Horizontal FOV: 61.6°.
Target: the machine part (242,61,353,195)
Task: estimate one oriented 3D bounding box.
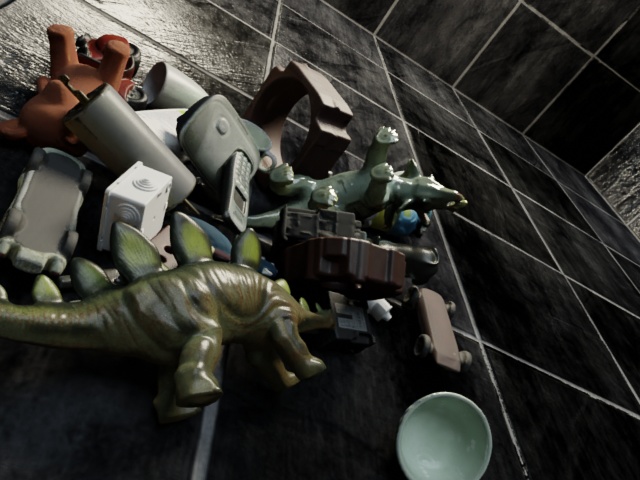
[{"bbox_3d":[-0.047,-0.196,0.967,0.087,0.201,0.202,9,40,-44],"label":"machine part"}]

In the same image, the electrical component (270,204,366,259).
[{"bbox_3d":[-0.002,-0.002,0.799,0.134,0.115,0.058,8,73,-10],"label":"electrical component"}]

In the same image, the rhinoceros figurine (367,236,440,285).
[{"bbox_3d":[0.102,0.032,0.900,0.190,0.073,0.112,9,-1,6],"label":"rhinoceros figurine"}]

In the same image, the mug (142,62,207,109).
[{"bbox_3d":[-0.259,-0.264,0.972,0.107,0.080,0.110,22,18,-43],"label":"mug"}]

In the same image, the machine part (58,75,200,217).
[{"bbox_3d":[-0.246,-0.116,0.706,0.243,0.079,0.079,49,21,-32],"label":"machine part"}]

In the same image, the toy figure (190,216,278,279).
[{"bbox_3d":[-0.130,0.020,0.725,0.154,0.058,0.064,32,35,-21],"label":"toy figure"}]

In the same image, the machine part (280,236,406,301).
[{"bbox_3d":[0.032,0.047,0.758,0.179,0.179,0.056,16,70,-33],"label":"machine part"}]

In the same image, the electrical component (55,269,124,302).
[{"bbox_3d":[-0.236,0.058,0.591,0.094,0.021,0.063,-2,47,-48],"label":"electrical component"}]

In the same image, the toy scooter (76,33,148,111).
[{"bbox_3d":[-0.363,-0.285,0.886,0.135,0.075,0.184,10,44,-38],"label":"toy scooter"}]

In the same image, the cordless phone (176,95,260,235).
[{"bbox_3d":[-0.147,-0.103,0.766,0.184,0.089,0.146,-98,163,-45],"label":"cordless phone"}]

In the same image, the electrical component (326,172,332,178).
[{"bbox_3d":[-0.008,-0.111,1.049,0.078,0.045,0.102,46,31,11],"label":"electrical component"}]

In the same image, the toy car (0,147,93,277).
[{"bbox_3d":[-0.311,-0.036,0.611,0.073,0.056,0.202,26,32,-31],"label":"toy car"}]

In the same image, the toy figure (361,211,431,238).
[{"bbox_3d":[0.132,-0.055,1.087,0.180,0.082,0.089,12,19,-26],"label":"toy figure"}]

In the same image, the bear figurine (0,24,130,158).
[{"bbox_3d":[-0.347,-0.203,0.737,0.120,0.131,0.196,15,29,-9],"label":"bear figurine"}]

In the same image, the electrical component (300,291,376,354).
[{"bbox_3d":[0.015,0.112,0.745,0.119,0.048,0.075,19,48,-34],"label":"electrical component"}]

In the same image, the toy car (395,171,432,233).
[{"bbox_3d":[0.192,-0.100,1.192,0.161,0.103,0.109,34,29,-10],"label":"toy car"}]

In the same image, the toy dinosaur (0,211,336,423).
[{"bbox_3d":[-0.141,0.076,0.543,0.471,0.105,0.198,5,56,-49],"label":"toy dinosaur"}]

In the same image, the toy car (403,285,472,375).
[{"bbox_3d":[0.189,0.149,0.889,0.089,0.053,0.202,25,28,-13],"label":"toy car"}]

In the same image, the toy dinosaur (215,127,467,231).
[{"bbox_3d":[0.035,-0.065,0.916,0.405,0.192,0.131,-15,58,-4],"label":"toy dinosaur"}]
